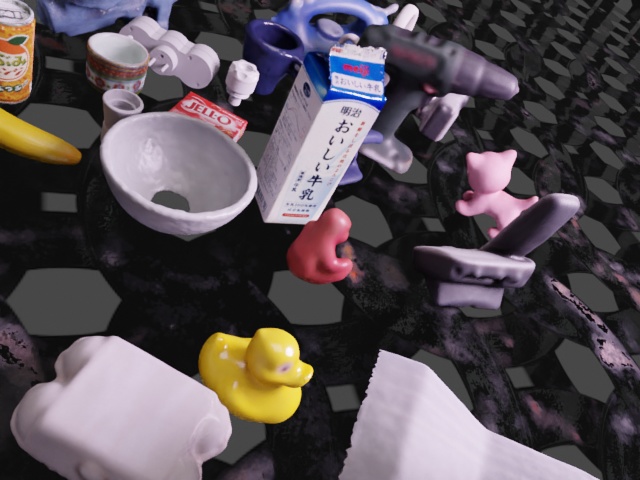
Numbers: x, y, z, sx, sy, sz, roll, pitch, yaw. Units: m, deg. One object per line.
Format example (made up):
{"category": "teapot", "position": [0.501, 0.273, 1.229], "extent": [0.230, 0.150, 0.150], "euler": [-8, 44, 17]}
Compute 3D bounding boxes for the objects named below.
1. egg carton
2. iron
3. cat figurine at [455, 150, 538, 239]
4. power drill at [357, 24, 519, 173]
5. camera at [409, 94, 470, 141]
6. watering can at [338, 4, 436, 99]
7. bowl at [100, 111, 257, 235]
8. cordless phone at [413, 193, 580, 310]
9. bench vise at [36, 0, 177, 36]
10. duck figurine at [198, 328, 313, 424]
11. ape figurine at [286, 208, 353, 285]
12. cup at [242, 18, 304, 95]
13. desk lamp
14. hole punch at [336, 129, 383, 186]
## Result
{"category": "egg carton", "position": [-0.148, 0.143, 0.440], "extent": [0.150, 0.069, 0.107], "euler": [30, 41, -2]}
{"category": "iron", "position": [0.010, -0.357, 0.969], "extent": [0.259, 0.141, 0.118], "euler": [-1, 50, -31]}
{"category": "cat figurine", "position": [0.266, -0.079, 0.866], "extent": [0.127, 0.117, 0.067], "euler": [39, 42, 9]}
{"category": "power drill", "position": [0.142, -0.206, 0.849], "extent": [0.229, 0.208, 0.076], "euler": [30, 41, -1]}
{"category": "camera", "position": [0.192, -0.269, 1.022], "extent": [0.137, 0.100, 0.143], "euler": [30, 41, 0]}
{"category": "watering can", "position": [0.109, -0.278, 0.911], "extent": [0.173, 0.194, 0.101], "euler": [21, 42, -11]}
{"category": "bowl", "position": [-0.158, -0.061, 0.631], "extent": [0.168, 0.074, 0.167], "euler": [17, 43, -16]}
{"category": "cordless phone", "position": [0.216, -0.001, 0.708], "extent": [0.148, 0.185, 0.094], "euler": [2, 48, -28]}
{"category": "bench vise", "position": [-0.271, -0.385, 0.772], "extent": [0.121, 0.219, 0.208], "euler": [38, 42, 9]}
{"category": "duck figurine", "position": [-0.054, 0.110, 0.515], "extent": [0.104, 0.086, 0.077], "euler": [31, 41, 0]}
{"category": "ape figurine", "position": [0.006, 0.002, 0.652], "extent": [0.076, 0.092, 0.077], "euler": [1, 49, -30]}
{"category": "cup", "position": [-0.071, -0.261, 0.863], "extent": [0.117, 0.095, 0.092], "euler": [41, 42, 12]}
{"category": "desk lamp", "position": [0.082, 0.197, 0.413], "extent": [0.203, 0.213, 0.118], "euler": [30, 41, -1]}
{"category": "hole punch", "position": [0.015, -0.137, 0.795], "extent": [0.109, 0.091, 0.101], "euler": [-16, 59, -40]}
